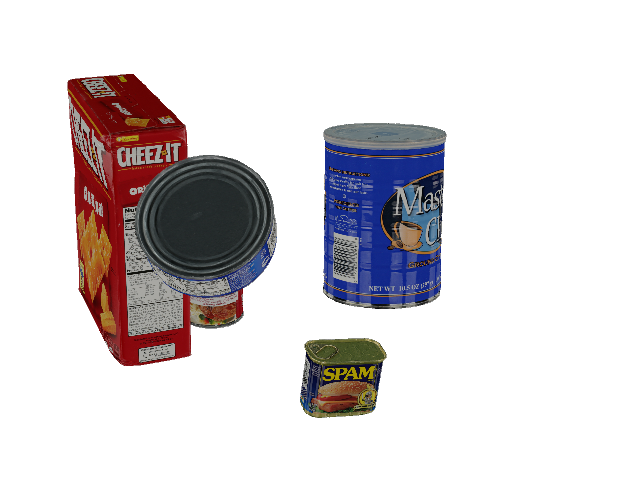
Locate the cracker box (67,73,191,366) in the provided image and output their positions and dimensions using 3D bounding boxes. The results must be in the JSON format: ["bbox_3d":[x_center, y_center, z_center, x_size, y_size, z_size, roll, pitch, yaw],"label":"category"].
[{"bbox_3d":[-0.171,-0.021,0.939,0.072,0.214,0.164,-9,26,-23],"label":"cracker box"}]

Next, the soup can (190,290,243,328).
[{"bbox_3d":[-0.115,0.032,1.124,0.068,0.102,0.068,2,23,-1],"label":"soup can"}]

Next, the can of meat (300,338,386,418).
[{"bbox_3d":[0.027,0.175,1.359,0.102,0.084,0.057,0,24,-18],"label":"can of meat"}]

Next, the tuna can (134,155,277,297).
[{"bbox_3d":[-0.070,-0.008,0.663,0.086,0.086,0.034,0,-27,4],"label":"tuna can"}]

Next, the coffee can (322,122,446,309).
[{"bbox_3d":[0.053,-0.024,0.908,0.103,0.140,0.103,0,14,0],"label":"coffee can"}]
